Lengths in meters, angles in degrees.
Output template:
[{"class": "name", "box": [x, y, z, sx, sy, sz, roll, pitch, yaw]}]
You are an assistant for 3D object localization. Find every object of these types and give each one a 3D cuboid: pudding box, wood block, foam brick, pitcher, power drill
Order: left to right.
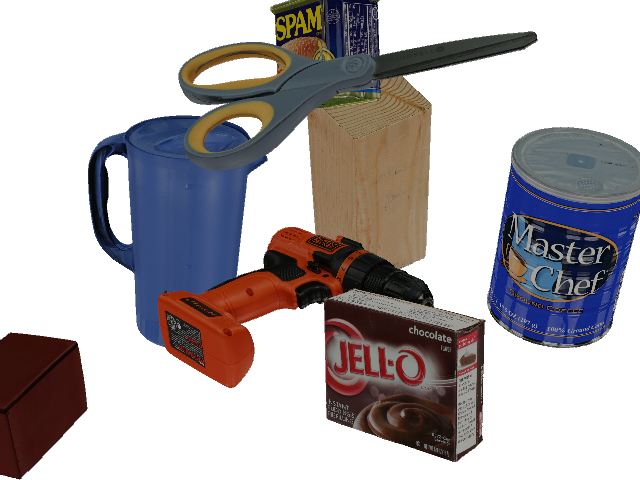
[{"class": "foam brick", "box": [-0.189, 0.100, 0.663, 0.053, 0.051, 0.078, 7, 28, 21]}, {"class": "pitcher", "box": [-0.158, -0.008, 1.169, 0.149, 0.243, 0.144, 25, 31, 36]}, {"class": "power drill", "box": [-0.025, 0.054, 0.888, 0.187, 0.057, 0.185, -23, 29, -37]}, {"class": "wood block", "box": [0.049, -0.064, 1.071, 0.090, 0.206, 0.091, -24, 50, -19]}, {"class": "pudding box", "box": [0.054, 0.087, 0.714, 0.114, 0.090, 0.039, 10, 20, 38]}]

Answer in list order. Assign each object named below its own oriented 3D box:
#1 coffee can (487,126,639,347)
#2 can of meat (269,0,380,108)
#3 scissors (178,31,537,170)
[{"class": "coffee can", "box": [0.190, -0.003, 0.829, 0.103, 0.140, 0.103, 2, 34, -2]}, {"class": "can of meat", "box": [0.005, -0.150, 0.853, 0.057, 0.084, 0.102, -4, 3, -33]}, {"class": "scissors", "box": [0.008, -0.076, 0.575, 0.202, 0.096, 0.016, 4, -32, 23]}]
